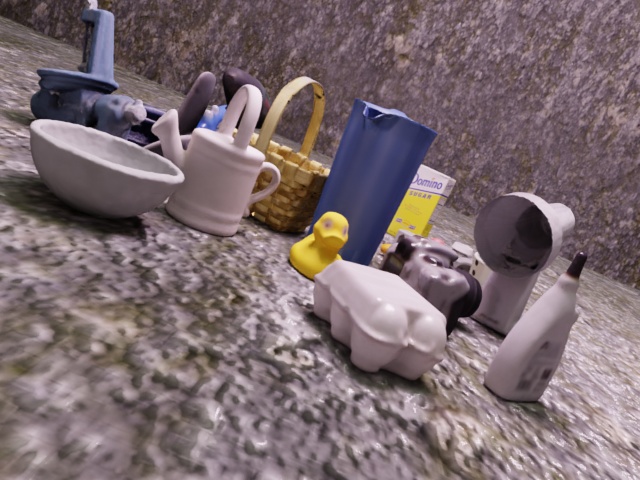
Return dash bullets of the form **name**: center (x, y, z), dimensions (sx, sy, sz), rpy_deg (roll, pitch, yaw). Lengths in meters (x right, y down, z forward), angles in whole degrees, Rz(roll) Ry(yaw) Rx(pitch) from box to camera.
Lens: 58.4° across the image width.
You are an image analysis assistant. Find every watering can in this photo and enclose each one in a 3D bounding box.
- **watering can**: center (-0.131, -0.113, 0.753), dimensions (0.173, 0.194, 0.100), rpy_deg (10, 18, -47)

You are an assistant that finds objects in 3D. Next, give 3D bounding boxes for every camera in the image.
- **camera**: center (0.163, 0.060, 0.774), dimensions (0.137, 0.101, 0.143), rpy_deg (18, 13, -24)

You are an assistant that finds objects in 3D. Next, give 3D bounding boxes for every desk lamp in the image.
- **desk lamp**: center (0.305, 0.036, 0.874), dimensions (0.117, 0.213, 0.204), rpy_deg (32, 15, 35)

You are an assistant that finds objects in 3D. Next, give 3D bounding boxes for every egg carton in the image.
- **egg carton**: center (0.058, 0.077, 0.579), dimensions (0.107, 0.069, 0.150), rpy_deg (16, 14, -29)

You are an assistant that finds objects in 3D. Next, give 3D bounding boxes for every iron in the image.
- **iron**: center (-0.214, -0.224, 1.205), dimensions (0.118, 0.141, 0.259), rpy_deg (25, 12, 10)

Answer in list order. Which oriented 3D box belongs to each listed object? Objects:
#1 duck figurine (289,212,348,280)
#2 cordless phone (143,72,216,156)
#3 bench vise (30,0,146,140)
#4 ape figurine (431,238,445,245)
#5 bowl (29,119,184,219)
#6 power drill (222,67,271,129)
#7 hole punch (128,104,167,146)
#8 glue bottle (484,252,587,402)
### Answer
- **duck figurine**: center (0.007, 0.003, 0.767), dimensions (0.078, 0.086, 0.104), rpy_deg (20, 12, -15)
- **cordless phone**: center (-0.225, -0.186, 0.913), dimensions (0.094, 0.185, 0.147), rpy_deg (22, 12, -5)
- **bench vise**: center (-0.347, -0.258, 0.914), dimensions (0.207, 0.220, 0.121), rpy_deg (24, 12, 3)
- **ape figurine**: center (0.168, 0.041, 0.890), dimensions (0.077, 0.092, 0.076), rpy_deg (26, 12, 14)
- **bowl**: center (-0.243, -0.070, 0.640), dimensions (0.167, 0.075, 0.167), rpy_deg (22, 12, -5)
- **power drill**: center (-0.149, -0.188, 1.007), dimensions (0.075, 0.208, 0.230), rpy_deg (24, 12, 4)
- **hole punch**: center (-0.319, -0.205, 1.046), dimensions (0.109, 0.091, 0.100), rpy_deg (16, 14, -32)
- **glue bottle**: center (0.242, 0.091, 0.611), dimensions (0.078, 0.173, 0.037), rpy_deg (14, 15, -36)
